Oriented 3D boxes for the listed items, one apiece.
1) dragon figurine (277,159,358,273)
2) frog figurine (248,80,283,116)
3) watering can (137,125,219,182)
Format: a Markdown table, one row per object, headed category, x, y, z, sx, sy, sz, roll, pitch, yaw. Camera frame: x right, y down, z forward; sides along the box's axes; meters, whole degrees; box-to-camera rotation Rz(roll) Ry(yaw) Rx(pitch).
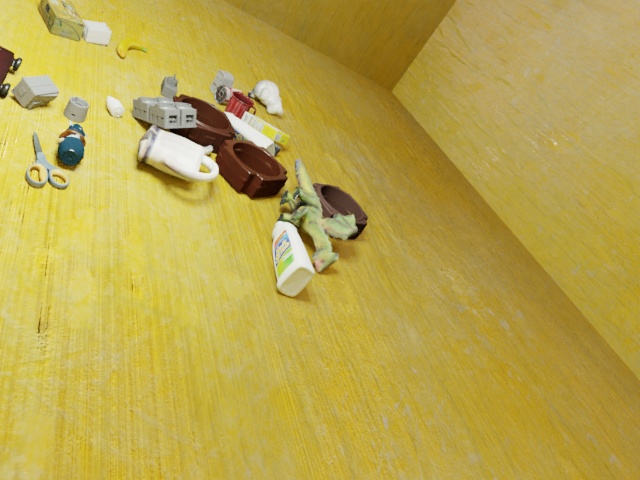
| category | x | y | z | sx | sy | sz | roll | pitch | yaw |
| --- | --- | --- | --- | --- | --- | --- | --- | --- | --- |
| dragon figurine | 0.005 | -0.080 | 1.584 | 0.241 | 0.421 | 0.120 | 26 | -45 | -17 |
| frog figurine | -0.213 | -0.615 | 2.226 | 0.161 | 0.122 | 0.136 | 39 | 4 | 31 |
| watering can | -0.394 | -0.245 | 1.455 | 0.223 | 0.103 | 0.353 | 22 | 17 | -20 |
